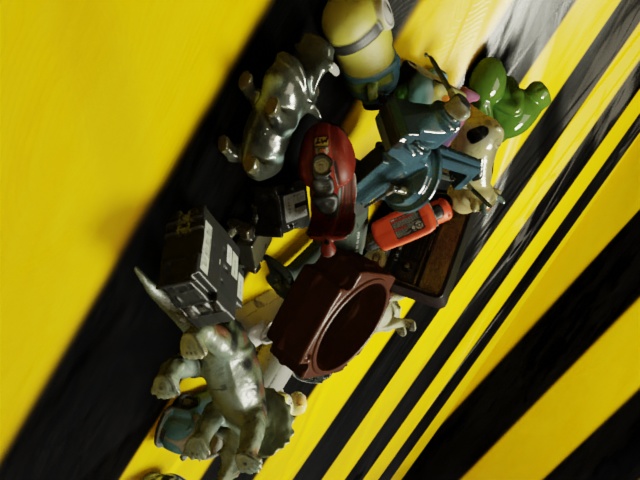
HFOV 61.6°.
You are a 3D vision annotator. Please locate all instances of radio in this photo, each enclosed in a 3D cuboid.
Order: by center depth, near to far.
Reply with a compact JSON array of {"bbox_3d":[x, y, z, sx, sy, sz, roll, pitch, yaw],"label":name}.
[{"bbox_3d":[0.220,0.010,1.075,0.229,0.131,0.073,-66,153,-19],"label":"radio"}]

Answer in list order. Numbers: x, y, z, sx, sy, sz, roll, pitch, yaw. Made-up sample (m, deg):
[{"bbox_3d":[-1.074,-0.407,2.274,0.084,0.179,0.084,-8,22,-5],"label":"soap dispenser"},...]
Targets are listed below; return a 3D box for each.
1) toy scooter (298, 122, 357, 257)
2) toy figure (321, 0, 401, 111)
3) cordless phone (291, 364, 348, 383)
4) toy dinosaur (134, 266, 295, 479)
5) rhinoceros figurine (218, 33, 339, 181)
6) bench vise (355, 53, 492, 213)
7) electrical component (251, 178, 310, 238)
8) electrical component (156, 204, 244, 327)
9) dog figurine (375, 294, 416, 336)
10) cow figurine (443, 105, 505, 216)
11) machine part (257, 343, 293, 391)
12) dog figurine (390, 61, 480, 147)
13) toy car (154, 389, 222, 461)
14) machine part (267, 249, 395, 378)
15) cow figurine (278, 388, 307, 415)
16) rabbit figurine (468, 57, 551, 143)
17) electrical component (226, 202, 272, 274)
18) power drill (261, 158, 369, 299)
[{"bbox_3d":[0.011,-0.057,0.714,0.135,0.075,0.183,-80,165,-51],"label":"toy scooter"},{"bbox_3d":[0.058,-0.240,0.699,0.089,0.082,0.180,-44,152,-14],"label":"toy figure"},{"bbox_3d":[-0.048,0.276,1.115,0.184,0.089,0.146,-42,150,5],"label":"cordless phone"},{"bbox_3d":[-0.142,0.193,0.790,0.192,0.131,0.404,-61,139,-71],"label":"toy dinosaur"},{"bbox_3d":[-0.044,-0.157,0.652,0.112,0.073,0.190,6,117,-54],"label":"rhinoceros figurine"},{"bbox_3d":[0.159,-0.119,0.778,0.240,0.129,0.223,10,133,-38],"label":"bench vise"},{"bbox_3d":[-0.043,-0.050,0.762,0.119,0.048,0.074,-19,109,-55],"label":"electrical component"},{"bbox_3d":[-0.143,0.041,0.673,0.058,0.115,0.134,-10,142,14],"label":"electrical component"},{"bbox_3d":[0.093,0.171,1.191,0.191,0.121,0.172,-12,164,-10],"label":"dog figurine"},{"bbox_3d":[0.280,-0.130,0.969,0.085,0.127,0.194,-27,139,-32],"label":"cow figurine"},{"bbox_3d":[-0.061,0.189,0.987,0.079,0.079,0.243,9,113,-57],"label":"machine part"},{"bbox_3d":[0.155,-0.167,0.885,0.191,0.109,0.219,-11,133,-50],"label":"dog figurine"},{"bbox_3d":[-0.194,0.320,0.920,0.161,0.103,0.109,-6,127,-49],"label":"toy car"},{"bbox_3d":[0.025,0.121,0.876,0.201,0.087,0.201,12,110,-58],"label":"machine part"},{"bbox_3d":[-0.112,0.330,1.039,0.167,0.068,0.098,-30,133,2],"label":"cow figurine"},{"bbox_3d":[0.332,-0.274,1.038,0.170,0.121,0.159,32,102,-42],"label":"rabbit figurine"},{"bbox_3d":[-0.105,0.002,0.770,0.102,0.045,0.078,83,23,-54],"label":"electrical component"},{"bbox_3d":[-0.002,-0.003,0.879,0.207,0.086,0.231,-45,149,-26],"label":"power drill"}]
